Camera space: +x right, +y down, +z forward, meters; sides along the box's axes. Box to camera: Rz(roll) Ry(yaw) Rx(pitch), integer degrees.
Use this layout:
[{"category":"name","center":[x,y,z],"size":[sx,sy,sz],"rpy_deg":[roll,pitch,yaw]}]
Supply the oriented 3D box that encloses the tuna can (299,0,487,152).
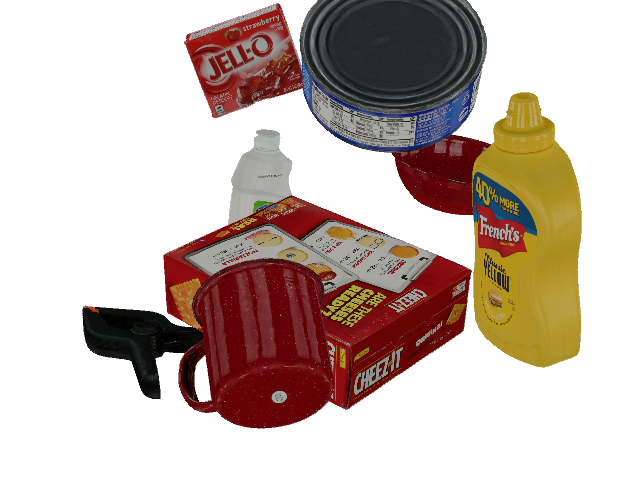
[{"category":"tuna can","center":[0.033,-0.083,0.501],"size":[0.086,0.086,0.034],"rpy_deg":[0,-33,1]}]

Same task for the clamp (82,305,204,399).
[{"category":"clamp","center":[-0.180,0.107,1.094],"size":[0.210,0.036,0.164],"rpy_deg":[12,18,31]}]

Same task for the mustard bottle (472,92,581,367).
[{"category":"mustard bottle","center":[0.145,-0.012,0.756],"size":[0.058,0.192,0.096],"rpy_deg":[-15,29,-19]}]

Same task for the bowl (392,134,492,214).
[{"category":"bowl","center":[0.154,-0.073,1.235],"size":[0.162,0.055,0.162],"rpy_deg":[8,25,-4]}]

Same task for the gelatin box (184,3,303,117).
[{"category":"gelatin box","center":[-0.065,-0.156,0.928],"size":[0.089,0.073,0.030],"rpy_deg":[-18,23,5]}]

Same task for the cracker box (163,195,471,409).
[{"category":"cracker box","center":[-0.005,0.046,0.923],"size":[0.214,0.072,0.163],"rpy_deg":[24,36,36]}]

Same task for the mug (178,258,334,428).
[{"category":"mug","center":[-0.047,0.077,0.719],"size":[0.117,0.081,0.093],"rpy_deg":[-26,-41,16]}]

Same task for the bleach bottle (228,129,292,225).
[{"category":"bleach bottle","center":[-0.066,-0.013,1.322],"size":[0.102,0.251,0.068],"rpy_deg":[-10,25,-35]}]
